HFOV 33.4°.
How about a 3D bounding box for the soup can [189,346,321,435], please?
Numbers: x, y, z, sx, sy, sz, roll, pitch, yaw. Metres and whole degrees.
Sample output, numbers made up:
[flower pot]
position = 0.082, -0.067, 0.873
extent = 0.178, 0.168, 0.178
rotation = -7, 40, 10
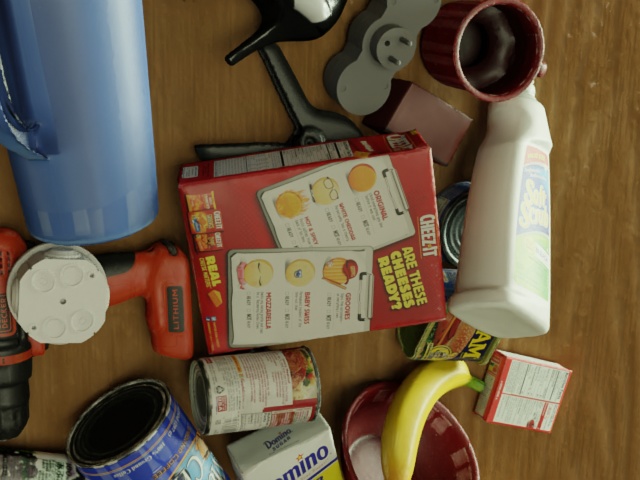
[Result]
[soup can]
position = -0.058, 0.132, 0.934
extent = 0.102, 0.069, 0.068
rotation = -5, 105, -19

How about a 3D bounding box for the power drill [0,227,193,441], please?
[power drill]
position = -0.205, 0.075, 0.917
extent = 0.187, 0.057, 0.184
rotation = -5, 105, -21

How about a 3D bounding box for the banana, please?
[banana]
position = 0.102, 0.165, 1.038
extent = 0.069, 0.037, 0.197
rotation = 45, 43, 6

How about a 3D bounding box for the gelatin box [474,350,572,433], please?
[gelatin box]
position = 0.214, 0.160, 1.128
extent = 0.089, 0.030, 0.073
rotation = 14, 97, -25

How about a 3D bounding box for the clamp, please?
[clamp]
position = -0.025, -0.083, 0.958
extent = 0.171, 0.039, 0.120
rotation = 40, 94, -16

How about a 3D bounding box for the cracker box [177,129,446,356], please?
[cracker box]
position = -0.006, 0.001, 0.933
extent = 0.213, 0.072, 0.164
rotation = -9, 113, -2

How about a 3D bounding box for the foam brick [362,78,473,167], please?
[foam brick]
position = 0.090, -0.111, 0.993
extent = 0.078, 0.053, 0.051
rotation = 27, 92, -27

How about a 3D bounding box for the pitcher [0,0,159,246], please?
[pitcher]
position = -0.199, -0.120, 0.825
extent = 0.149, 0.145, 0.243
rotation = -13, 111, -22

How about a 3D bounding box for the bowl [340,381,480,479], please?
[bowl]
position = 0.077, 0.222, 1.046
extent = 0.161, 0.162, 0.055
rotation = 18, 140, -25

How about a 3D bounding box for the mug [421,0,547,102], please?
[mug]
position = 0.155, -0.175, 0.986
extent = 0.117, 0.082, 0.093
rotation = 12, 99, -24

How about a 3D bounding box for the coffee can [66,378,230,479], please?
[coffee can]
position = -0.144, 0.208, 0.945
extent = 0.102, 0.103, 0.140
rotation = -35, 119, -11

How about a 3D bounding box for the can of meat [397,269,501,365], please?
[can of meat]
position = 0.131, 0.074, 1.041
extent = 0.083, 0.057, 0.102
rotation = 4, 132, -21

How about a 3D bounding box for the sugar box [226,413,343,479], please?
[sugar box]
position = -0.023, 0.247, 1.019
extent = 0.093, 0.048, 0.176
rotation = -25, 130, -15

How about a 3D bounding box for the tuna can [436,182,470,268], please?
[tuna can]
position = 0.148, -0.013, 1.052
extent = 0.086, 0.034, 0.086
rotation = -6, 106, -21

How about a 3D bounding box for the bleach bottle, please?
[bleach bottle]
position = 0.174, -0.042, 0.989
extent = 0.102, 0.068, 0.251
rotation = 29, 60, -45
